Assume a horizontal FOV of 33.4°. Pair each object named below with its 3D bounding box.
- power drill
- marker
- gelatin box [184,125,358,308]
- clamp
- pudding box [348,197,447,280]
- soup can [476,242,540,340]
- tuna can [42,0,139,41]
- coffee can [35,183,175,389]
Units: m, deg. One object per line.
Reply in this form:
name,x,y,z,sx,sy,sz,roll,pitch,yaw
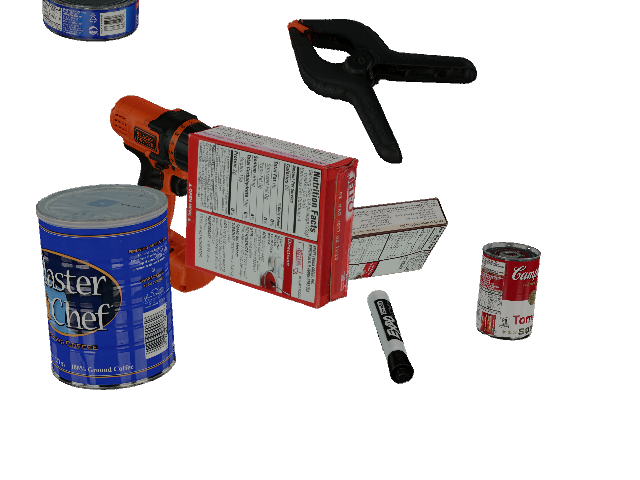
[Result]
power drill,-0.144,-0.043,1.108,0.185,0.188,0.057,28,37,34
marker,0.056,0.078,0.871,0.020,0.020,0.121,0,27,-7
gelatin box,-0.026,-0.013,0.538,0.089,0.073,0.030,16,23,30
clamp,0.048,-0.151,0.935,0.120,0.172,0.039,-37,-24,-20
pudding box,0.064,0.000,1.096,0.113,0.039,0.090,-9,-31,-22
soup can,0.222,0.060,1.270,0.068,0.102,0.068,3,16,-1
tuna can,-0.204,-0.208,0.949,0.086,0.034,0.086,5,33,-4
coffee can,-0.171,0.035,0.861,0.103,0.140,0.103,-1,18,0
